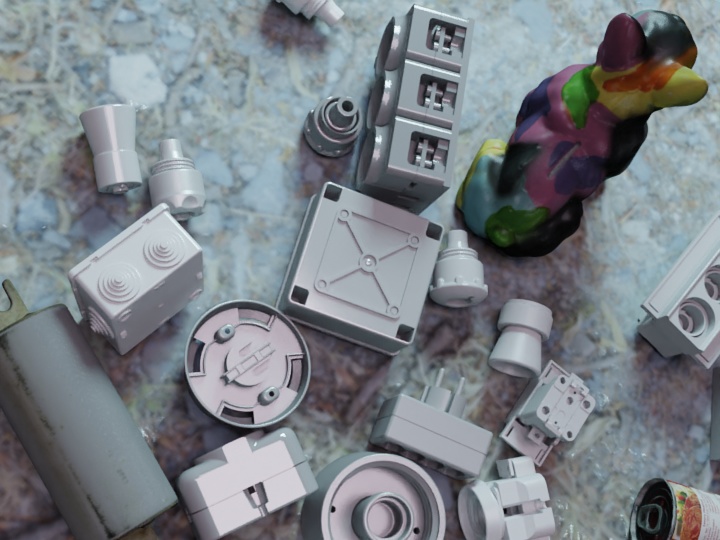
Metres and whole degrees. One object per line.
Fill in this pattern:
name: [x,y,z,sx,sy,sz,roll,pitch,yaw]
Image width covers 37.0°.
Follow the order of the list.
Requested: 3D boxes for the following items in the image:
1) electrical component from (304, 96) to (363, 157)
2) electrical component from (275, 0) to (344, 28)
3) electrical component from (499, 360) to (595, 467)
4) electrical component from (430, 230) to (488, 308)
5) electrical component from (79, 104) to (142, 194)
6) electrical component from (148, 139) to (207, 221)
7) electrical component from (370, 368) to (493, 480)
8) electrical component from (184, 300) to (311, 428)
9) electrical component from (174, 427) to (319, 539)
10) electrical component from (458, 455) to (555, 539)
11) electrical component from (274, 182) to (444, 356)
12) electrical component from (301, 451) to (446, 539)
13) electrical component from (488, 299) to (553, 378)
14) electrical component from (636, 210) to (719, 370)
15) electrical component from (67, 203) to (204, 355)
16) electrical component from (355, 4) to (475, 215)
electrical component: [-0.018,-0.124,0.891,0.048,0.062,0.048,4,76,-15]
electrical component: [-0.042,-0.235,0.922,0.062,0.048,0.048,43,70,-10]
electrical component: [0.156,0.116,0.882,0.042,0.064,0.081,38,71,-3]
electrical component: [0.082,-0.002,0.900,0.048,0.048,0.062,6,68,-14]
electrical component: [-0.194,-0.093,0.847,0.044,0.044,0.065,-9,84,-17]
electrical component: [-0.147,-0.072,0.853,0.043,0.043,0.062,-8,78,-17]
electrical component: [0.063,0.117,0.864,0.083,0.047,0.075,24,71,-9]
electrical component: [-0.088,0.073,0.823,0.099,0.064,0.099,4,76,-15]
electrical component: [-0.088,0.158,0.808,0.095,0.054,0.059,-23,84,-19]
electrical component: [0.114,0.192,0.855,0.057,0.058,0.078,-7,80,-20]
electrical component: [0.000,0.000,0.869,0.109,0.056,0.108,20,72,-10]
electrical component: [0.014,0.192,0.825,0.108,0.060,0.108,4,76,-15]
electrical component: [0.135,0.057,0.900,0.045,0.045,0.055,20,72,-10]
electrical component: [0.303,0.019,0.946,0.079,0.063,0.121,44,70,-2]
electrical component: [-0.162,0.010,0.800,0.100,0.099,0.048,-40,77,-20]
electrical component: [0.042,-0.132,0.895,0.062,0.089,0.150,13,74,-12]
